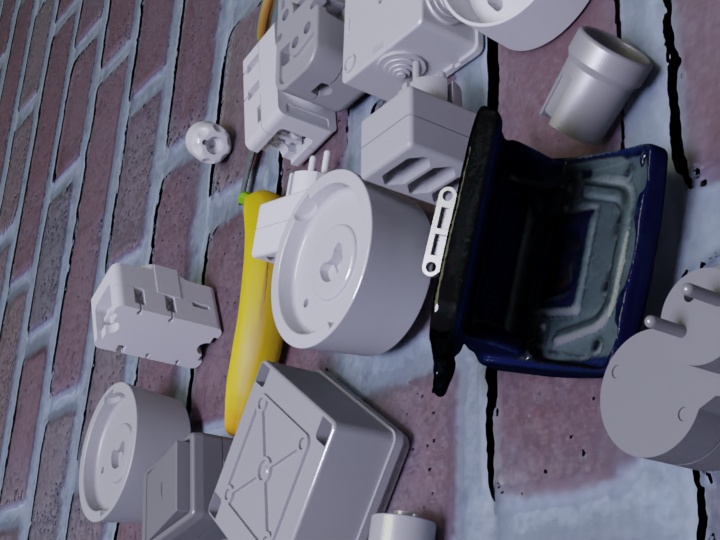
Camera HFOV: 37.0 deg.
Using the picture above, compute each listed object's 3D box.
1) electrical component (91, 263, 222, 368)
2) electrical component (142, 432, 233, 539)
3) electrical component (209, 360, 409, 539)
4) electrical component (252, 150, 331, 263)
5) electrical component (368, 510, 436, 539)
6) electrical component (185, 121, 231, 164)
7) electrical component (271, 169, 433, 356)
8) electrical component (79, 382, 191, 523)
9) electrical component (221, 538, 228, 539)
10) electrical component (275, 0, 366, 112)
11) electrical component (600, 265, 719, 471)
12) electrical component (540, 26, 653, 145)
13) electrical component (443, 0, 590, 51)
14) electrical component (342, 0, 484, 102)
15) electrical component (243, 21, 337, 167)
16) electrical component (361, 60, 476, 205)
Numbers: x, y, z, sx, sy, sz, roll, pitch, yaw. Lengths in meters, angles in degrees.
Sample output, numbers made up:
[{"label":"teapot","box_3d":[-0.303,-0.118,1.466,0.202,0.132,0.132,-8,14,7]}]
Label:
[{"label":"electrical component","box_3d":[-0.163,0.034,0.857,0.050,0.089,0.055,-52,37,31]},{"label":"electrical component","box_3d":[-0.118,0.161,0.752,0.096,0.061,0.061,-41,44,41]},{"label":"electrical component","box_3d":[-0.034,0.123,0.641,0.109,0.056,0.108,30,102,58]},{"label":"electrical component","box_3d":[-0.032,-0.043,0.727,0.066,0.047,0.076,-11,66,56]},{"label":"electrical component","box_3d":[0.019,0.158,0.557,0.044,0.044,0.065,-22,53,52]},{"label":"electrical component","box_3d":[-0.136,-0.113,0.938,0.061,0.035,0.035,31,103,60]},{"label":"electrical component","box_3d":[0.000,0.000,0.643,0.108,0.060,0.108,-32,50,48]},{"label":"electrical component","box_3d":[-0.171,0.146,0.843,0.108,0.060,0.108,-32,50,48]},{"label":"electrical component","box_3d":[-0.078,0.205,0.694,0.035,0.035,0.061,-21,61,53]},{"label":"electrical component","box_3d":[-0.020,-0.163,0.753,0.054,0.059,0.095,-32,50,48]},{"label":"electrical component","box_3d":[0.138,0.021,0.400,0.138,0.074,0.052,-49,39,34]},{"label":"electrical component","box_3d":[0.114,-0.090,0.526,0.046,0.040,0.040,-63,32,27]},{"label":"electrical component","box_3d":[0.092,-0.174,0.599,0.099,0.064,0.099,-8,78,46]},{"label":"electrical component","box_3d":[0.031,-0.163,0.682,0.100,0.048,0.099,-28,53,49]},{"label":"electrical component","box_3d":[-0.051,-0.133,0.796,0.056,0.050,0.089,-40,45,43]},{"label":"electrical component","box_3d":[0.040,-0.084,0.614,0.047,0.066,0.076,-30,51,49]}]
